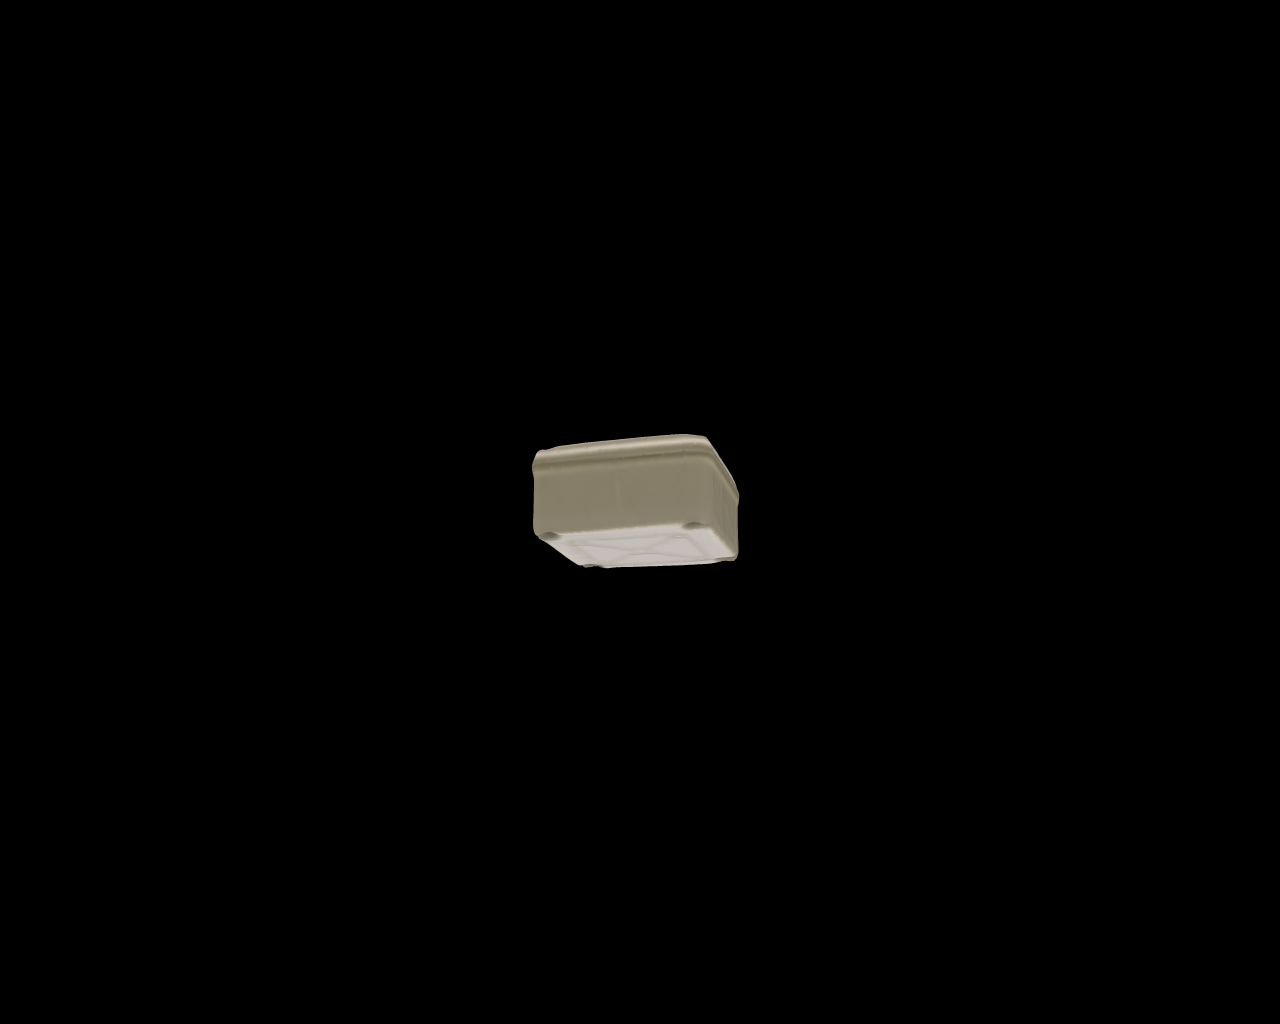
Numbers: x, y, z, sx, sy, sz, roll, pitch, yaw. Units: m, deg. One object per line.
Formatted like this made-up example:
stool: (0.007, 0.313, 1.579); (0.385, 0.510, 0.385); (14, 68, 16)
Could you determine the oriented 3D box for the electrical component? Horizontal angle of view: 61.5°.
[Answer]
electrical component: (0.001, -0.003, 0.650); (0.109, 0.056, 0.108); (-4, -15, 14)
